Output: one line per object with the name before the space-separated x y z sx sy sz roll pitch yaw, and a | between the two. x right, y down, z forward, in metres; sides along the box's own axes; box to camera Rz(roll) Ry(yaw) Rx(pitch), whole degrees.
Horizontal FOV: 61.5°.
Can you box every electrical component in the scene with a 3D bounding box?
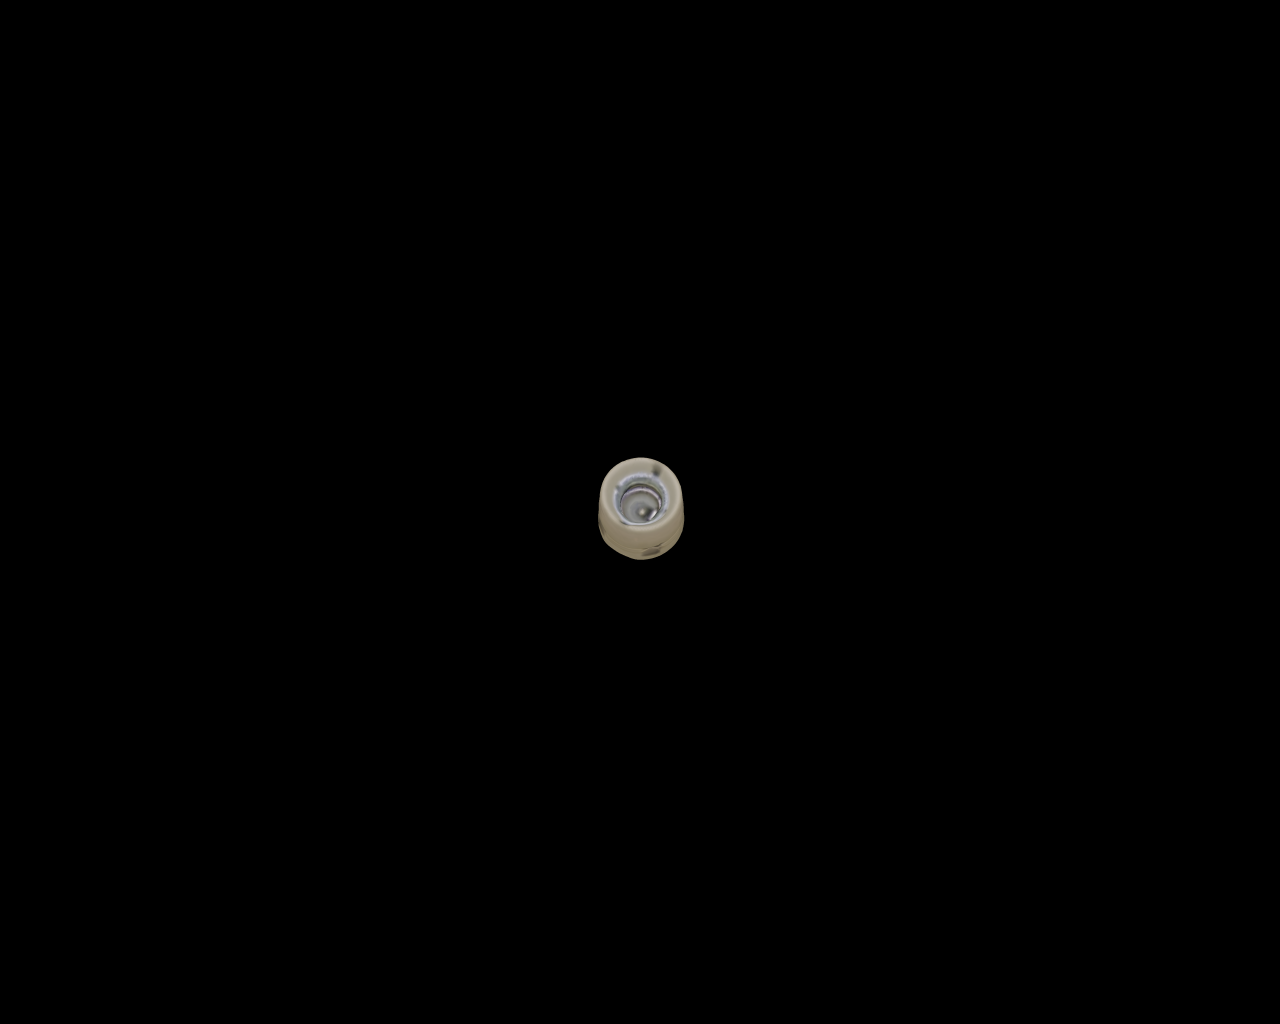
electrical component | 0.001 -0.003 0.650 0.055 0.055 0.047 0 -21 0
